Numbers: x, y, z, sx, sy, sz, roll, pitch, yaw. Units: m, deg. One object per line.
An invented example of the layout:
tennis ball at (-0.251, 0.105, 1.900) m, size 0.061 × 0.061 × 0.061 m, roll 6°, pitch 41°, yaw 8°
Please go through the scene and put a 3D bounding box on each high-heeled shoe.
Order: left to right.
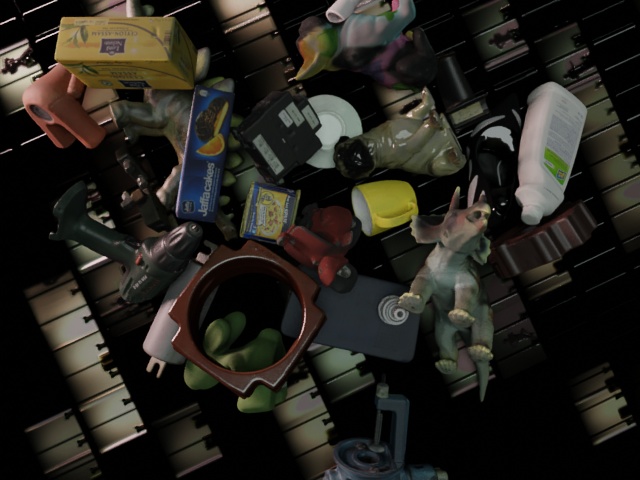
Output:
high-heeled shoe at (0.300, -0.139, 0.892) m, size 0.086 × 0.145 × 0.248 m, roll 17°, pitch 92°, yaw -4°

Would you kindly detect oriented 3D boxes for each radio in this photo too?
radio at (0.055, 0.120, 0.920) m, size 0.230 × 0.073 × 0.131 m, roll 13°, pitch 89°, yaw -5°

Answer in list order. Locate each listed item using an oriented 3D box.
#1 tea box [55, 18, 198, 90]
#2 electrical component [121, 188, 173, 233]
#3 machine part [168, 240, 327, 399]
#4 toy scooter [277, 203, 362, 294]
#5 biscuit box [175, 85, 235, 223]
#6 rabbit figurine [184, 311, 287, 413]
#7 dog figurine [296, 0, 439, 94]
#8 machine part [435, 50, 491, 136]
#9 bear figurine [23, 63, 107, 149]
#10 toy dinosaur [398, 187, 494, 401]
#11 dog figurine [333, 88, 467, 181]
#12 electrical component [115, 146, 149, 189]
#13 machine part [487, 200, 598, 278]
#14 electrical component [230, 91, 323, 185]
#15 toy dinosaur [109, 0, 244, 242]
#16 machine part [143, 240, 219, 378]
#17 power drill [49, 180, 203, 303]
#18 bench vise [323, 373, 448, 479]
tea box at (-0.275, -0.267, 0.775) m, size 0.170 × 0.098 × 0.068 m, roll 2°, pitch 80°, yaw 9°
electrical component at (-0.286, -0.049, 0.891) m, size 0.045 × 0.102 × 0.078 m, roll -24°, pitch 82°, yaw 1°
machine part at (-0.108, 0.119, 0.818) m, size 0.202 × 0.087 × 0.201 m, roll 32°, pitch 73°, yaw 11°
toy scooter at (-0.002, -0.003, 0.867) m, size 0.135 × 0.184 × 0.075 m, roll 24°, pitch 128°, yaw -13°
biscuit box at (-0.178, -0.129, 0.828) m, size 0.063 × 0.059 × 0.202 m, roll 8°, pitch 94°, yaw -16°
rabbit figurine at (-0.150, 0.204, 0.891) m, size 0.170 × 0.121 × 0.159 m, roll -2°, pitch 92°, yaw 12°
dog figurine at (0.066, -0.303, 0.899) m, size 0.219 × 0.108 × 0.191 m, roll -26°, pitch 112°, yaw 10°
machine part at (0.238, -0.260, 0.934) m, size 0.084 × 0.039 × 0.139 m, roll -27°, pitch 91°, yaw 22°
bear figurine at (-0.392, -0.262, 0.887) m, size 0.120 × 0.131 × 0.196 m, roll 4°, pitch 56°, yaw 30°
toy dinosaur at (0.230, 0.091, 0.885) m, size 0.131 × 0.404 × 0.192 m, roll 5°, pitch 51°, yaw 28°
dog figurine at (0.137, -0.141, 0.921) m, size 0.191 × 0.121 × 0.172 m, roll -29°, pitch 118°, yaw 23°
electrical component at (-0.314, -0.123, 0.902) m, size 0.021 × 0.094 × 0.063 m, roll -36°, pitch 130°, yaw -4°
machine part at (0.360, -0.004, 0.882) m, size 0.179 × 0.179 × 0.056 m, roll -30°, pitch 90°, yaw -2°
electrical component at (-0.061, -0.172, 0.872) m, size 0.134 × 0.058 × 0.114 m, roll -44°, pitch 125°, yaw -16°
toy dinosaur at (-0.235, -0.214, 0.890) m, size 0.198 × 0.105 × 0.470 m, roll -28°, pitch 101°, yaw -10°
machine part at (-0.228, 0.116, 0.902) m, size 0.079 × 0.079 × 0.243 m, roll 25°, pitch 89°, yaw -3°
power drill at (-0.303, -0.004, 0.836) m, size 0.207 × 0.232 × 0.086 m, roll 29°, pitch 45°, yaw -12°
bench vise at (0.119, 0.356, 0.901) m, size 0.224 × 0.129 × 0.240 m, roll 4°, pitch 98°, yaw -1°
